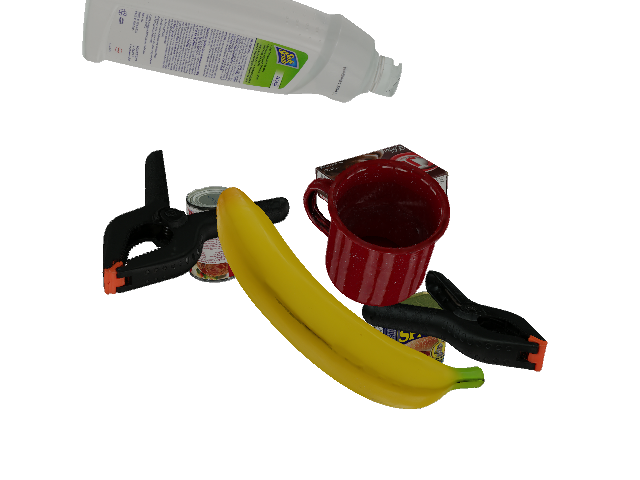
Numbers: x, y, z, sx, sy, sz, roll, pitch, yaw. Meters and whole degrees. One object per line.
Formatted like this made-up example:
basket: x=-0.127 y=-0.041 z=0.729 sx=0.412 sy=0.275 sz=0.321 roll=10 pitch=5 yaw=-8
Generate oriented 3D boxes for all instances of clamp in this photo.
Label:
clamp: x=0.138 y=0.074 z=1.007 sx=0.172 sy=0.039 sz=0.120 roll=20 pitch=33 yaw=25
clamp: x=-0.152 y=-0.018 z=1.035 sx=0.165 sy=0.036 sz=0.209 roll=25 pitch=40 yaw=23

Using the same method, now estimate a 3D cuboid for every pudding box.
pudding box: x=0.064 y=-0.060 z=1.126 sx=0.113 sy=0.039 sz=0.090 roll=-19 pitch=31 yaw=-24

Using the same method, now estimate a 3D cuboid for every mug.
mug: x=0.037 y=-0.008 z=0.832 sx=0.117 sy=0.093 sz=0.081 roll=27 pitch=-36 yaw=14

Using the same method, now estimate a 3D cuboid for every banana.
banana: x=0.000 y=0.039 z=0.622 sx=0.198 sy=0.037 sz=0.069 roll=38 pitch=27 yaw=14

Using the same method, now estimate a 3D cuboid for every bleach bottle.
bleach bottle: x=-0.060 y=-0.159 z=0.859 sx=0.250 sy=0.068 sz=0.103 roll=15 pitch=-29 yaw=-7

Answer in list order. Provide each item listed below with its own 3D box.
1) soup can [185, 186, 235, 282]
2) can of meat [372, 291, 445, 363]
soup can: x=-0.132 y=-0.008 z=1.326 sx=0.068 sy=0.102 sz=0.068 roll=0 pitch=26 yaw=0
can of meat: x=0.112 y=0.120 z=1.343 sx=0.101 sy=0.084 sz=0.058 roll=-12 pitch=30 yaw=-28
